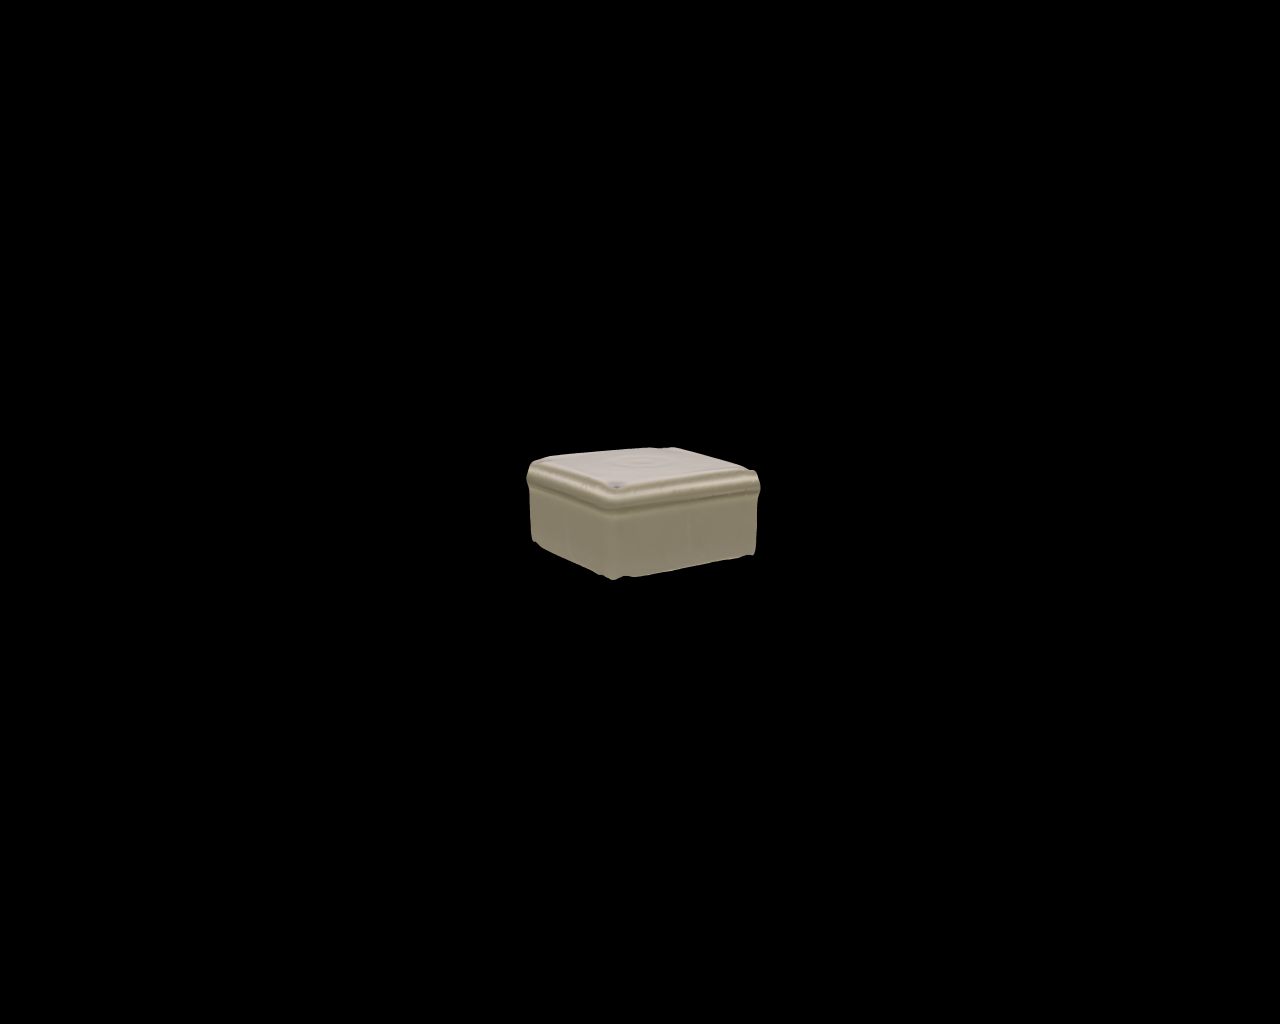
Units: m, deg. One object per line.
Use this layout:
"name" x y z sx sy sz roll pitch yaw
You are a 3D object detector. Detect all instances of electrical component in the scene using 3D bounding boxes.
"electrical component" 0.001 -0.003 0.650 0.109 0.056 0.109 -8 15 -30
